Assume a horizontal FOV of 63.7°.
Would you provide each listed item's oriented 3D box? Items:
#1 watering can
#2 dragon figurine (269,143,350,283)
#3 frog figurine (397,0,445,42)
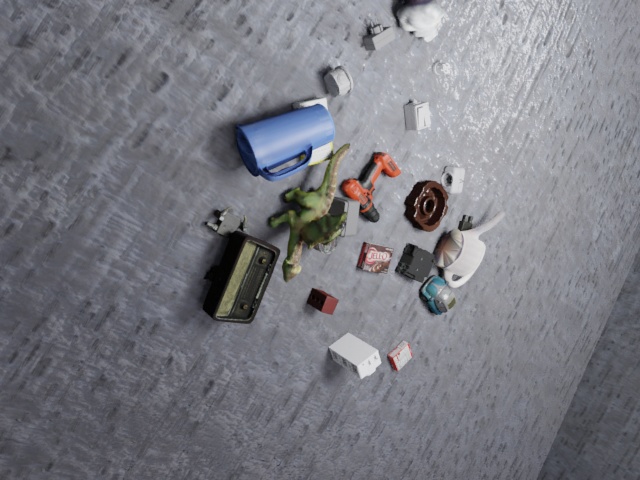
[{"bbox_3d":[0.548,0.017,1.915,0.222,0.105,0.346,23,98,-39],"label":"watering can"},{"bbox_3d":[0.004,-0.070,1.387,0.121,0.246,0.409,32,96,-38],"label":"dragon figurine"},{"bbox_3d":[0.308,-0.665,1.557,0.137,0.125,0.156,-18,128,4],"label":"frog figurine"}]
